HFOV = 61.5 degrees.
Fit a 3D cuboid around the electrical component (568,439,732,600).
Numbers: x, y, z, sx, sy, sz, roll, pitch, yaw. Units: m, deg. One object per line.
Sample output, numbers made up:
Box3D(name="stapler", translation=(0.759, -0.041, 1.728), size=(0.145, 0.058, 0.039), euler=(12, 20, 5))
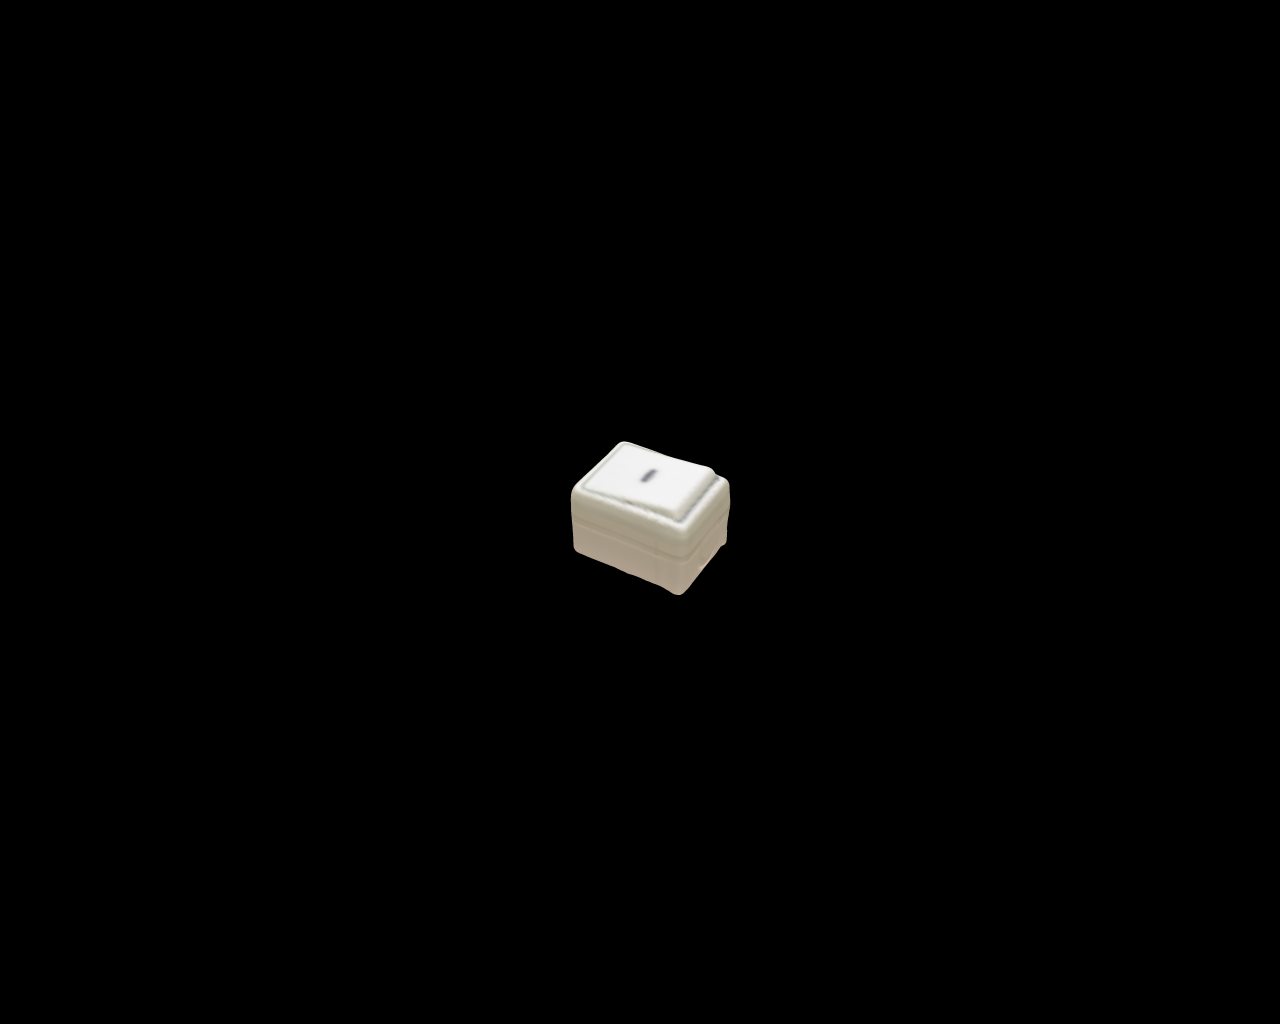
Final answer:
Box3D(name="electrical component", translation=(0.001, -0.003, 0.650), size=(0.096, 0.061, 0.062), euler=(22, 45, 23))
